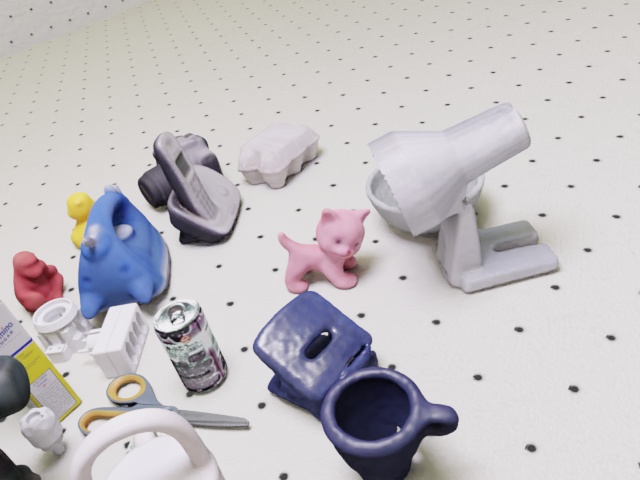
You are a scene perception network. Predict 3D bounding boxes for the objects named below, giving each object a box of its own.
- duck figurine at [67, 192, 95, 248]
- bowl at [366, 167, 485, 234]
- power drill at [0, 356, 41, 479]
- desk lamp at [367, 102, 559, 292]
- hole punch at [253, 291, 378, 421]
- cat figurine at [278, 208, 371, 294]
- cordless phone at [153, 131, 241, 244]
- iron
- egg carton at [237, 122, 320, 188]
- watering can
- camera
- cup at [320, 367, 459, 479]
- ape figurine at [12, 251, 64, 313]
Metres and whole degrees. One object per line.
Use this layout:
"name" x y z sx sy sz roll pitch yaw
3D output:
"duck figurine" -0.392 -0.038 0.963 0.078 0.086 0.104 -27 38 -18
"bowl" 0.152 -0.059 0.823 0.167 0.075 0.167 -9 36 7
"power drill" -0.368 0.200 0.527 0.230 0.209 0.075 -22 36 -11
"desk lamp" 0.170 -0.050 0.685 0.203 0.214 0.117 -14 36 -1
"hole punch" -0.002 0.120 0.616 0.100 0.091 0.109 18 46 36
"cat figurine" 0.007 0.003 0.750 0.127 0.118 0.067 -7 36 9
"cordless phone" -0.196 -0.099 0.897 0.094 0.185 0.147 -8 36 8
"iron" -0.299 -0.008 0.844 0.118 0.142 0.258 -15 36 -2
"egg carton" -0.075 -0.157 1.035 0.107 0.069 0.150 13 43 32
"watering can" -0.118 0.208 0.445 0.172 0.194 0.101 20 47 38
"camera" -0.266 -0.129 1.032 0.137 0.101 0.142 -36 41 -28
"cup" 0.066 0.177 0.513 0.117 0.095 0.092 -3 37 15
"ape figurine" -0.417 0.057 0.837 0.076 0.092 0.078 4 39 23
